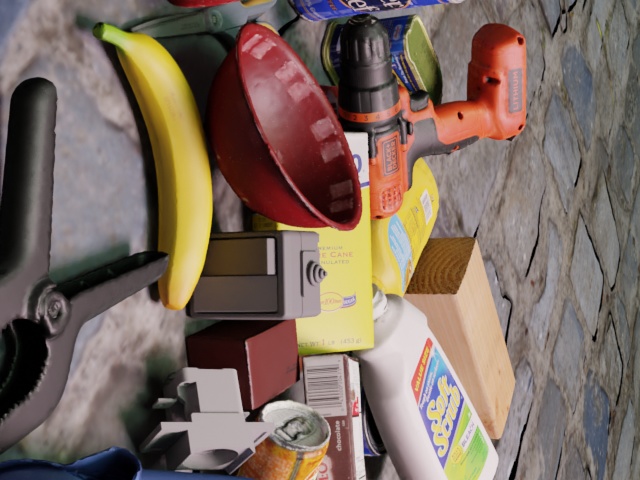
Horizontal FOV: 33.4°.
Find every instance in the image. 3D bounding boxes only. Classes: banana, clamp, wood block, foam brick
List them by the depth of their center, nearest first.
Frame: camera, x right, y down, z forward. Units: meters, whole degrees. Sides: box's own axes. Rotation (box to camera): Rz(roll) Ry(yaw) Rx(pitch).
[{"bbox_3d":[-0.154,0.039,0.595,0.164,0.036,0.210,55,43,-49],"label":"clamp"},{"bbox_3d":[-0.103,-0.054,0.711,0.069,0.037,0.198,-29,114,-40],"label":"banana"},{"bbox_3d":[-0.055,0.088,0.779,0.078,0.051,0.053,-20,108,-63],"label":"foam brick"},{"bbox_3d":[0.136,0.104,1.121,0.090,0.091,0.206,-63,141,-45],"label":"wood block"}]

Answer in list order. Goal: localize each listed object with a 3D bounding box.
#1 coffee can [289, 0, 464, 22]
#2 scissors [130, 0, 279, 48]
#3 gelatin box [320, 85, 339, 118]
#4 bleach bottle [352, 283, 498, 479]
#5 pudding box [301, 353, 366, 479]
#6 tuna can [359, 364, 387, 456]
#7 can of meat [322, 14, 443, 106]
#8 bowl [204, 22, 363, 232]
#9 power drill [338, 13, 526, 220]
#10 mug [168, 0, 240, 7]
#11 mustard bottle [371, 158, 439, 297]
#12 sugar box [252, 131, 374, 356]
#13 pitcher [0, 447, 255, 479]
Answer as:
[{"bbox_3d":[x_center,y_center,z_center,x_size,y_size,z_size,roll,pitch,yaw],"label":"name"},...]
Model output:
[{"bbox_3d":[0.049,-0.245,0.908,0.102,0.140,0.103,7,82,-63],"label":"coffee can"},{"bbox_3d":[-0.073,-0.147,0.793,0.201,0.016,0.096,-54,131,-52],"label":"scissors"},{"bbox_3d":[-0.003,-0.089,0.918,0.073,0.030,0.089,-13,100,-63],"label":"gelatin box"},{"bbox_3d":[0.082,0.144,0.959,0.102,0.068,0.250,-52,129,-33],"label":"bleach bottle"},{"bbox_3d":[0.012,0.146,0.830,0.090,0.039,0.113,54,33,-79],"label":"pudding box"},{"bbox_3d":[0.043,0.158,0.992,0.086,0.034,0.086,8,81,-64],"label":"tuna can"},{"bbox_3d":[0.061,-0.160,0.992,0.102,0.084,0.057,57,40,-47],"label":"can of meat"},{"bbox_3d":[-0.033,-0.069,0.754,0.162,0.055,0.162,50,25,-33],"label":"bowl"},{"bbox_3d":[0.096,-0.127,0.930,0.187,0.057,0.184,-24,128,-27],"label":"power drill"},{"bbox_3d":[-0.073,-0.212,0.730,0.117,0.093,0.081,-97,177,-65],"label":"mug"},{"bbox_3d":[0.061,0.005,1.011,0.191,0.058,0.096,-63,146,-45],"label":"mustard bottle"},{"bbox_3d":[-0.006,0.001,0.852,0.093,0.048,0.176,-3,93,-34],"label":"sugar box"},{"bbox_3d":[-0.104,0.200,0.605,0.242,0.149,0.145,26,50,-65],"label":"pitcher"}]
